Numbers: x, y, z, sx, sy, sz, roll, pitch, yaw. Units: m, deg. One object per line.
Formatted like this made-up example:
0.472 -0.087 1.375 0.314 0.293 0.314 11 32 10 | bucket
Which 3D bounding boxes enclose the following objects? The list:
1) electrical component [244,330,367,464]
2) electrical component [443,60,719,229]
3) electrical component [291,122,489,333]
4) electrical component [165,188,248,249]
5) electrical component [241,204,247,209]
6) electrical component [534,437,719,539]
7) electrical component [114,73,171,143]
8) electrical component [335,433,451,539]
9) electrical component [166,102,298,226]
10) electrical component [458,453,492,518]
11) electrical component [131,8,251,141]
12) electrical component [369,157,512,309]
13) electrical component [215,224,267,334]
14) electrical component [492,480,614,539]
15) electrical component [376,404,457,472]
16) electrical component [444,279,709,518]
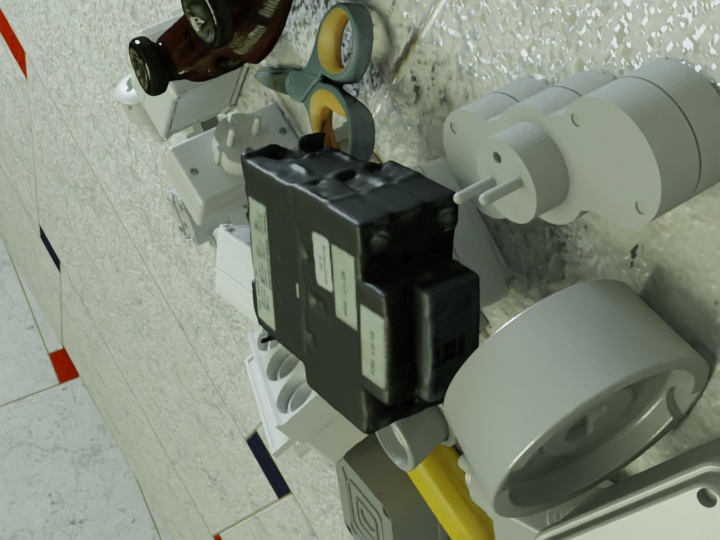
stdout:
-0.037 0.083 0.797 0.063 0.079 0.121 43 -170 -31 | electrical component
0.072 -0.042 0.427 0.138 0.074 0.052 11 126 64 | electrical component
0.000 0.000 0.658 0.150 0.062 0.089 57 158 13 | electrical component
-0.118 -0.053 0.862 0.042 0.064 0.081 24 137 56 | electrical component
-0.072 -0.060 0.780 0.078 0.040 0.040 46 154 34 | electrical component
0.135 0.123 0.447 0.113 0.057 0.078 -39 79 43 | electrical component
-0.181 -0.139 0.930 0.048 0.048 0.062 42 158 42 | electrical component
0.028 0.175 0.811 0.078 0.057 0.113 44 152 39 | electrical component
-0.080 -0.079 0.715 0.047 0.083 0.075 58 158 12 | electrical component
0.082 0.131 0.668 0.061 0.035 0.035 32 144 57 | electrical component
-0.126 -0.142 0.774 0.061 0.062 0.096 59 159 6 | electrical component
0.032 -0.017 0.575 0.096 0.061 0.062 68 157 3 | electrical component
-0.065 0.003 0.786 0.096 0.062 0.061 30 120 53 | electrical component
0.118 0.155 0.565 0.100 0.048 0.099 23 138 38 | electrical component
0.042 0.096 0.685 0.045 0.055 0.045 48 154 32 | electrical component
0.087 0.050 0.464 0.060 0.108 0.108 57 159 31 | electrical component
